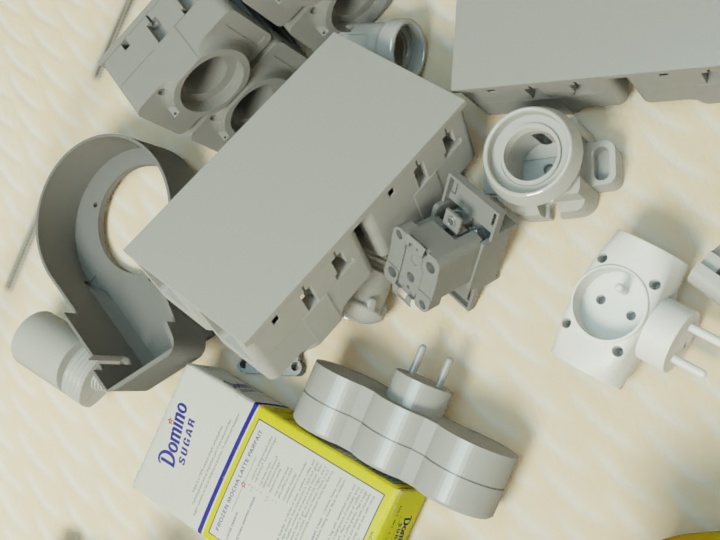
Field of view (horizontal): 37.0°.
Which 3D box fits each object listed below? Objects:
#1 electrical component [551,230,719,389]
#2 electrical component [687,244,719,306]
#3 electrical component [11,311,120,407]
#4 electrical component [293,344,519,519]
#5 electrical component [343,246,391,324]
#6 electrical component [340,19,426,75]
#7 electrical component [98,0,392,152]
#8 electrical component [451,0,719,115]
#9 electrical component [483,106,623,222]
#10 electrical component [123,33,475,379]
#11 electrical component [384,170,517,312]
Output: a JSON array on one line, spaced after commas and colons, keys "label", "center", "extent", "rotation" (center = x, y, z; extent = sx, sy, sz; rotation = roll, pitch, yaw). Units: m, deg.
[{"label": "electrical component", "center": [0.155, 0.029, 0.578], "extent": [0.079, 0.044, 0.077], "rotation": [31, 95, 30]}, {"label": "electrical component", "center": [0.207, 0.008, 0.529], "extent": [0.056, 0.089, 0.050], "rotation": [40, 100, 28]}, {"label": "electrical component", "center": [-0.205, 0.065, 0.764], "extent": [0.081, 0.043, 0.043], "rotation": [26, 93, 29]}, {"label": "electrical component", "center": [0.031, 0.081, 0.630], "extent": [0.138, 0.052, 0.073], "rotation": [24, 92, 29]}, {"label": "electrical component", "center": [0.000, 0.000, 0.668], "extent": [0.048, 0.048, 0.062], "rotation": [15, 81, 29]}, {"label": "electrical component", "center": [0.013, -0.141, 0.692], "extent": [0.046, 0.040, 0.040], "rotation": [9, 84, 35]}, {"label": "electrical component", "center": [-0.062, -0.166, 0.698], "extent": [0.186, 0.105, 0.060], "rotation": [-44, 64, 14]}, {"label": "electrical component", "center": [0.152, -0.150, 0.606], "extent": [0.186, 0.060, 0.105], "rotation": [0, 80, 28]}, {"label": "electrical component", "center": [0.105, -0.060, 0.616], "extent": [0.078, 0.057, 0.058], "rotation": [-5, 78, 27]}, {"label": "electrical component", "center": [-0.031, -0.039, 0.638], "extent": [0.105, 0.060, 0.186], "rotation": [34, 74, 30]}, {"label": "electrical component", "center": [0.050, -0.011, 0.624], "extent": [0.042, 0.064, 0.081], "rotation": [42, 142, 27]}]
